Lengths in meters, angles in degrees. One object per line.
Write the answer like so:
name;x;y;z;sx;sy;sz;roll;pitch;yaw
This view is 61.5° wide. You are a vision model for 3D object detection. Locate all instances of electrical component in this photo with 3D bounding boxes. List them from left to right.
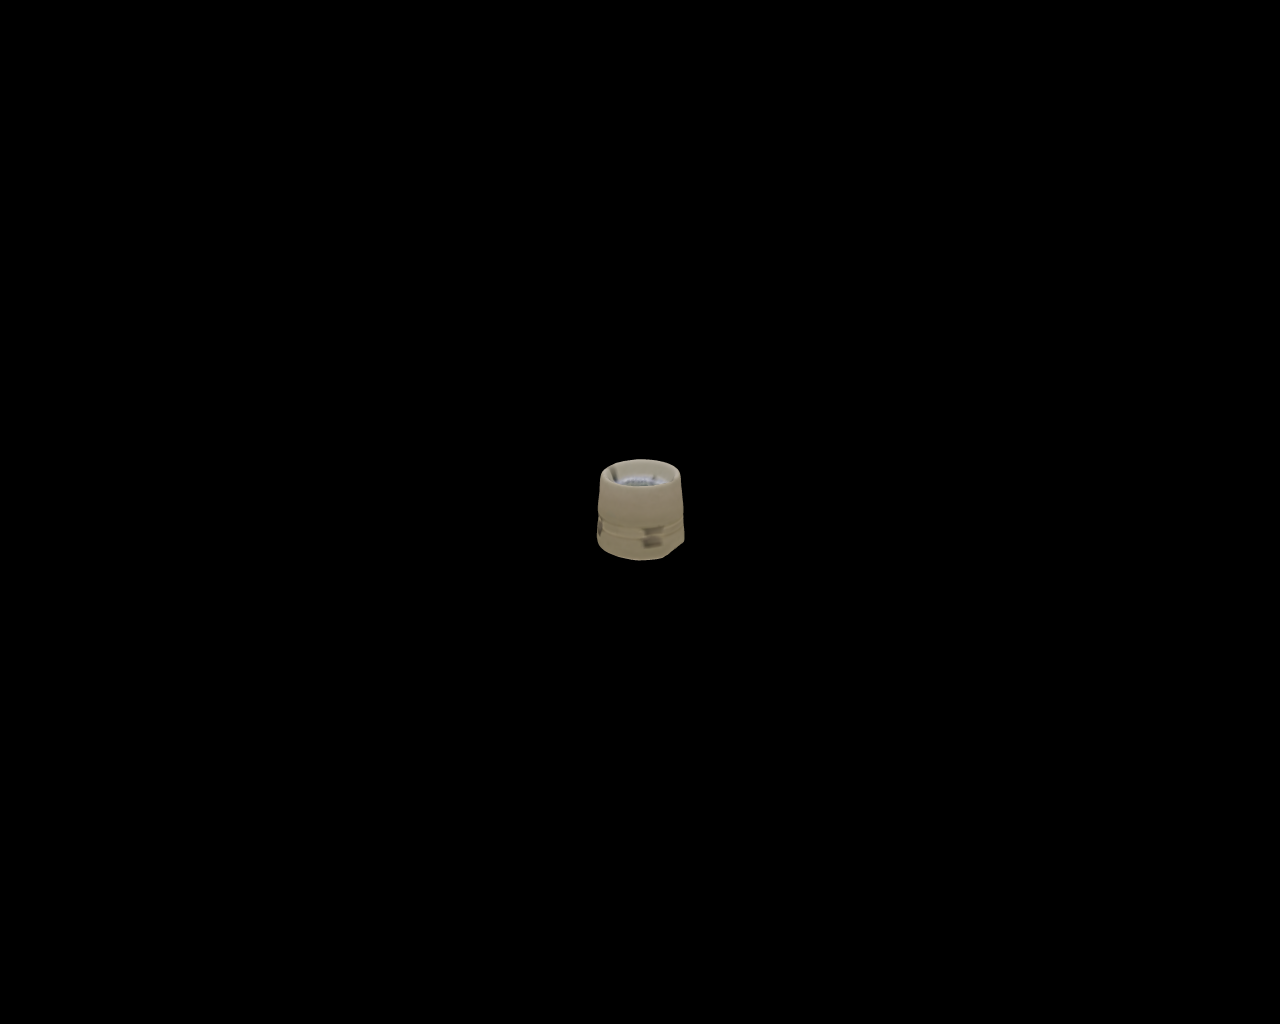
electrical component;0.001;-0.003;0.650;0.055;0.047;0.055;0;24;0
